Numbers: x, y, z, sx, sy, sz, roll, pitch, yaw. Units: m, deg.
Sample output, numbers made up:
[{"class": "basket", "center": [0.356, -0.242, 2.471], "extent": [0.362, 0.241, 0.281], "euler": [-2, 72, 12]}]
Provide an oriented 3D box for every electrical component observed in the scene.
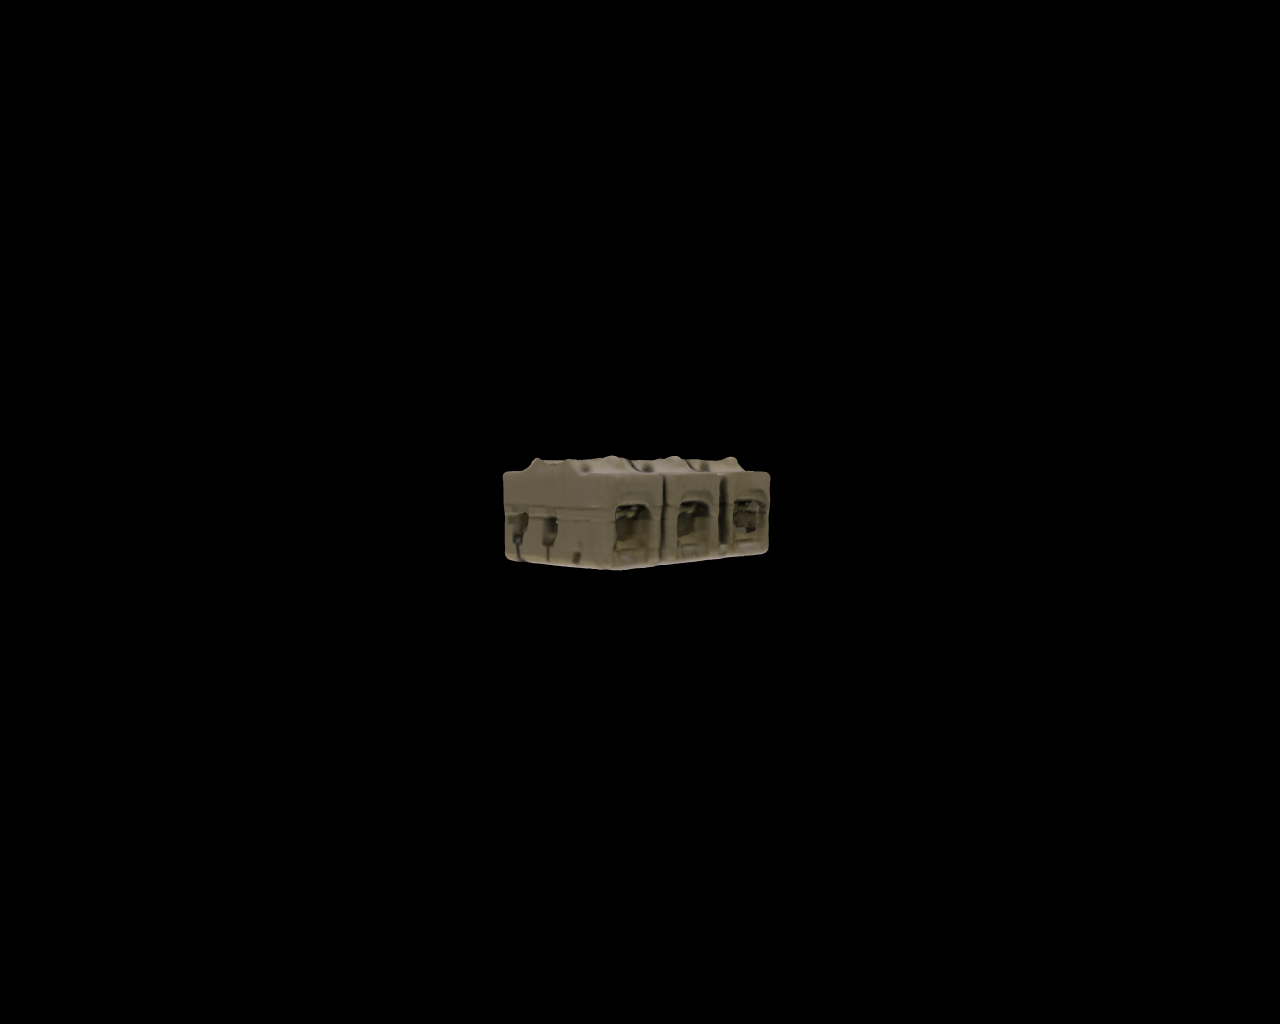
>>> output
[{"class": "electrical component", "center": [0.001, -0.003, 0.650], "extent": [0.089, 0.061, 0.150], "euler": [2, 3, 43]}]
